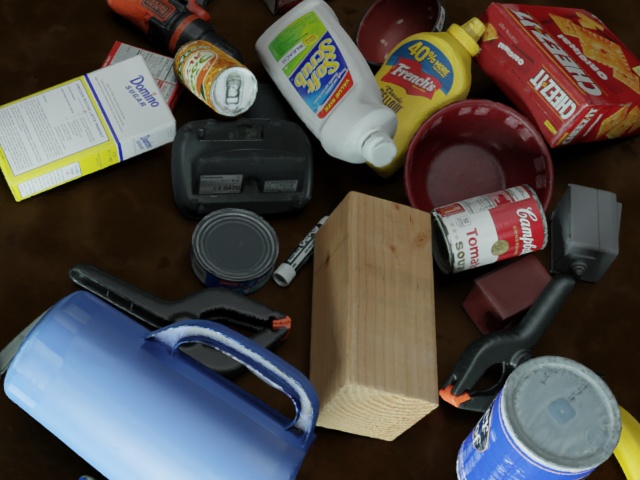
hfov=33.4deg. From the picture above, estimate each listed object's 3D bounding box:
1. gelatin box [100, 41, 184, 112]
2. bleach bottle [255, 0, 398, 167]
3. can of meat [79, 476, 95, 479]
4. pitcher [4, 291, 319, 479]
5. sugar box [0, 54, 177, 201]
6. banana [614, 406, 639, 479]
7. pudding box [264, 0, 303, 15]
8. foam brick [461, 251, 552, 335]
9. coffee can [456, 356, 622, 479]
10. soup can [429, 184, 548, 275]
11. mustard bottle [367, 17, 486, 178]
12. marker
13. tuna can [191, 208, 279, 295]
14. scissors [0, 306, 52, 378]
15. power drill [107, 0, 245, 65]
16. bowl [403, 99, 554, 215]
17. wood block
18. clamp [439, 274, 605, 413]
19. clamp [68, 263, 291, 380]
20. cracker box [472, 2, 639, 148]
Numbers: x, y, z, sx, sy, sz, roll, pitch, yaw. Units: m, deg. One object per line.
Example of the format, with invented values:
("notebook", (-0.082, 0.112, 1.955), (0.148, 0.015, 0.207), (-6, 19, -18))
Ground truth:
("gelatin box", (-0.194, -0.171, 1.161), (0.089, 0.030, 0.073), (18, 53, 1))
("bleach bottle", (0.019, -0.158, 1.110), (0.102, 0.068, 0.251), (-37, 43, 3))
("can of meat", (-0.185, 0.252, 0.860), (0.102, 0.057, 0.083), (37, 55, 13))
("pitcher", (-0.127, 0.141, 0.875), (0.243, 0.145, 0.149), (35, 62, 4))
("sugar box", (-0.243, -0.115, 1.085), (0.176, 0.048, 0.093), (-22, 70, -16))
("banana", (0.294, 0.233, 0.983), (0.069, 0.037, 0.198), (6, 55, -8))
("pudding box", (-0.041, -0.333, 1.295), (0.089, 0.039, 0.113), (-22, 63, -23))
("foam brick", (0.191, 0.058, 1.071), (0.078, 0.053, 0.051), (-25, 65, -24))
("coffee can", (0.188, 0.179, 0.934), (0.102, 0.140, 0.103), (6, 56, -8))
("soup can", (0.164, -0.010, 1.056), (0.102, 0.068, 0.068), (-15, 60, -9))
("mustard bottle", (0.104, -0.164, 1.143), (0.191, 0.058, 0.096), (-45, 65, 3))
("marker", (-0.007, 0.001, 1.089), (0.020, 0.020, 0.121), (33, 56, 11))
("tuna can", (-0.085, 0.012, 1.056), (0.086, 0.034, 0.086), (5, 55, -8))
("scissors", (-0.288, 0.138, 0.941), (0.201, 0.016, 0.096), (-32, 69, -28))
("power drill", (-0.120, -0.286, 1.215), (0.184, 0.057, 0.187), (35, 70, 10))
("bowl", (0.161, -0.064, 1.123), (0.162, 0.055, 0.162), (1, 85, -8))
("wood block", (0.048, 0.070, 1.000), (0.090, 0.091, 0.206), (15, 54, -19))
("clamp", (0.197, 0.123, 1.023), (0.171, 0.039, 0.120), (-32, 100, -12))
("clamp", (-0.134, 0.082, 0.996), (0.209, 0.036, 0.164), (-10, 63, -16))
("cracker box", (0.282, -0.190, 1.200), (0.213, 0.072, 0.164), (-10, 56, -48))
